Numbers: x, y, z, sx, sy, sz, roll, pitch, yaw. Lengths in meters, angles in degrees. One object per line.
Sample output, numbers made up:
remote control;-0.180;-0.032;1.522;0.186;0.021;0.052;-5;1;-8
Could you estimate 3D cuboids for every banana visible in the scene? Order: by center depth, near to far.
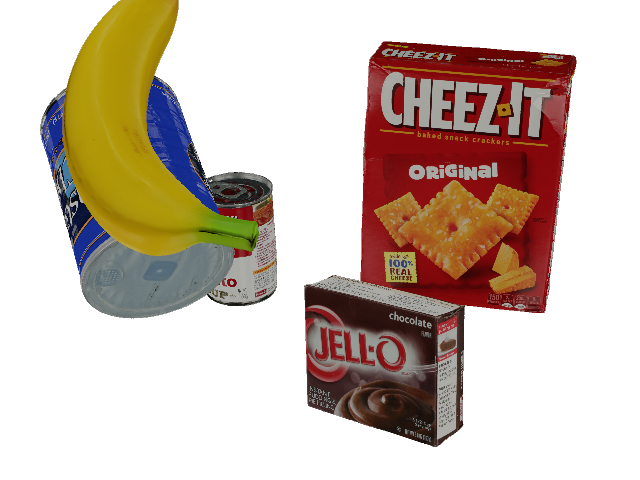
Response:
banana;-0.083;-0.056;0.486;0.069;0.037;0.198;-5;46;-17

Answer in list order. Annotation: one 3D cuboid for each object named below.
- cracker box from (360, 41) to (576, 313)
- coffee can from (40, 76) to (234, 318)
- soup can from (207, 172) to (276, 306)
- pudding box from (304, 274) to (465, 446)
cracker box;0.121;-0.051;0.903;0.164;0.214;0.072;7;24;12
coffee can;-0.128;-0.032;0.736;0.102;0.140;0.103;-16;-33;-11
soup can;-0.074;-0.001;0.953;0.068;0.102;0.068;-1;28;1
pudding box;0.042;0.078;0.716;0.114;0.090;0.039;10;20;37
